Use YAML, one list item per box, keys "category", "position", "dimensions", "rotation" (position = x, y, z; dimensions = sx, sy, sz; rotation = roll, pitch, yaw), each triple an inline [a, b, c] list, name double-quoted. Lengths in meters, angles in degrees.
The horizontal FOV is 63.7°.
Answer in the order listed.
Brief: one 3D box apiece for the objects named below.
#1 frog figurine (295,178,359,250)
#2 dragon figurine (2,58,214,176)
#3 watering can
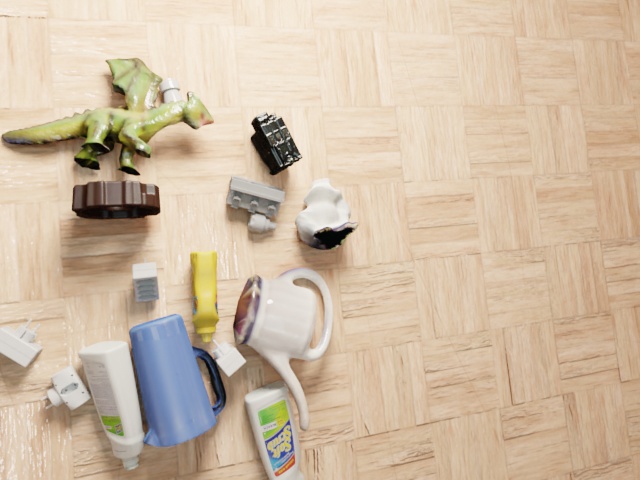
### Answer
- category: "frog figurine"
  position: [0.004, -0.061, 1.207]
  dimensions: [0.138, 0.120, 0.163]
  rotation: [-21, 55, -9]
- category: "dragon figurine"
  position: [-0.434, -0.276, 1.088]
  dimensions: [0.410, 0.120, 0.247]
  rotation: [11, 71, -2]
- category: "watering can"
  position: [-0.082, 0.213, 1.116]
  dimensions: [0.224, 0.102, 0.355]
  rotation: [17, 61, -15]
